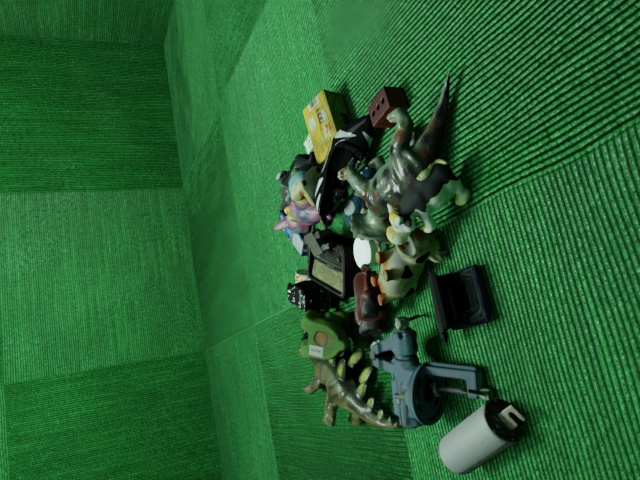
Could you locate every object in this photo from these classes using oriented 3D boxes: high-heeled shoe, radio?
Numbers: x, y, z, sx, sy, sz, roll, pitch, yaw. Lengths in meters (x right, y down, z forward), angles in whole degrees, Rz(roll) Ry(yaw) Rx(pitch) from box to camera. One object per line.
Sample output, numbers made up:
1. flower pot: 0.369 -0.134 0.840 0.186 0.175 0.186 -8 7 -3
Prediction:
1. high-heeled shoe: 0.051 -0.164 1.232 0.248 0.086 0.145 119 170 -50
2. radio: 0.042 0.059 1.398 0.230 0.073 0.131 -158 67 -62

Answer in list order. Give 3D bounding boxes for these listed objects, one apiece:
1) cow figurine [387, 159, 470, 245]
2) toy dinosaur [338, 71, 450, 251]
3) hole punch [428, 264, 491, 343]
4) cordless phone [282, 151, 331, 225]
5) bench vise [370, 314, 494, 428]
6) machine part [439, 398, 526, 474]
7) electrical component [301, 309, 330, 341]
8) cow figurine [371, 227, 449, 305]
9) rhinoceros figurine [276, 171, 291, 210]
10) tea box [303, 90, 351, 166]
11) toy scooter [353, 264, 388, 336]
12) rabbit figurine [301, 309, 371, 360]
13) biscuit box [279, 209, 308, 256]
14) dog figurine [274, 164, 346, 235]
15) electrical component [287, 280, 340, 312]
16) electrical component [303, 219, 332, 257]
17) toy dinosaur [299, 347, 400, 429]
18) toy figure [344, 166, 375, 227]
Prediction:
1. cow figurine: 0.179 -0.066 0.971 0.167 0.098 0.068 -40 37 5
2. toy dinosaur: 0.164 -0.124 1.072 0.192 0.131 0.404 62 144 18
3. hole punch: 0.249 0.108 0.977 0.115 0.092 0.142 63 -167 -77
4. cordless phone: -0.009 -0.141 1.490 0.184 0.089 0.146 53 129 25
5. bench vise: 0.215 0.256 1.028 0.241 0.129 0.223 -5 79 45
6. machine part: 0.278 0.346 0.941 0.243 0.079 0.079 113 143 -47
7. electrical component: -0.006 0.217 1.456 0.075 0.048 0.119 128 162 -60
8. cow figurine: 0.178 0.047 1.080 0.194 0.127 0.085 94 158 -53
9. rhinoceros figurine: -0.084 -0.139 1.635 0.190 0.073 0.112 -122 35 -44
10. tea box: 0.026 -0.280 1.357 0.098 0.068 0.169 -35 63 45
11. toy scooter: 0.112 0.134 1.230 0.183 0.075 0.135 75 -172 -60
12. rabbit figurine: 0.047 0.219 1.349 0.159 0.170 0.121 -2 101 25
13. biscuit box: -0.063 -0.027 1.622 0.203 0.063 0.059 -128 40 -50
14. dog figurine: -0.054 -0.095 1.419 0.219 0.191 0.108 -18 38 44
15. electrical component: -0.008 0.145 1.448 0.115 0.134 0.058 23 115 59
16. electrical component: -0.003 -0.003 1.359 0.078 0.045 0.102 57 152 4
17. toy dinosaur: 0.063 0.378 1.381 0.472 0.105 0.198 32 119 53
18. toy figure: 0.096 -0.105 1.281 0.064 0.058 0.154 23 120 21
